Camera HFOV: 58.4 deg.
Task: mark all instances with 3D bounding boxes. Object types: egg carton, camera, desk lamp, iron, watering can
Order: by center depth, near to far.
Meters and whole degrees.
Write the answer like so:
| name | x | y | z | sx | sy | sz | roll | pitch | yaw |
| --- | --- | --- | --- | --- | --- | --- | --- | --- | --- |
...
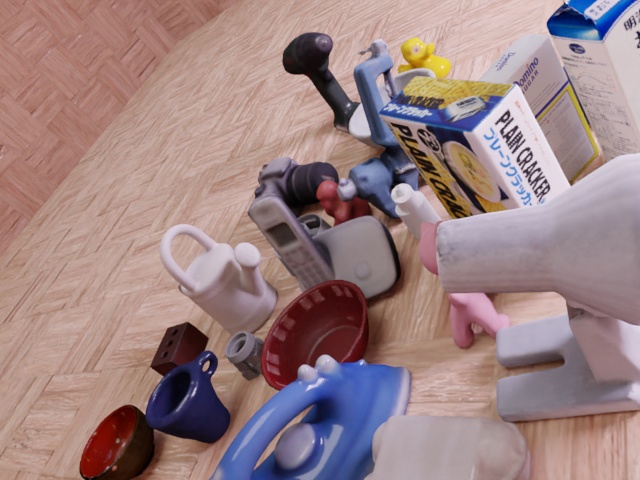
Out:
| name | x | y | z | sx | sy | sz | roll | pitch | yaw |
| --- | --- | --- | --- | --- | --- | --- | --- | --- | --- |
| desk lamp | 0.196 | 0.045 | 0.448 | 0.202 | 0.214 | 0.118 | -20 | 37 | 32 |
| egg carton | 0.104 | 0.207 | 0.492 | 0.150 | 0.070 | 0.107 | -14 | 41 | 39 |
| iron | -0.019 | 0.200 | 0.570 | 0.258 | 0.142 | 0.118 | -52 | 32 | -15 |
| watering can | -0.155 | 0.049 | 0.861 | 0.172 | 0.195 | 0.101 | -32 | 32 | 17 |
| camera | -0.045 | -0.089 | 1.000 | 0.136 | 0.101 | 0.143 | -8 | 45 | 43 |

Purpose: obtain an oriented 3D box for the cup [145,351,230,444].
| name | x | y | z | sx | sy | sz | roll | pitch | yaw |
| --- | --- | --- | --- | --- | --- | --- | --- | --- | --- |
| cup | -0.157 | 0.214 | 0.755 | 0.091 | 0.095 | 0.118 | 8 | 57 | 52 |

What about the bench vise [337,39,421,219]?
| name | x | y | z | sx | sy | sz | roll | pitch | yaw |
| --- | --- | --- | --- | --- | --- | --- | --- | --- | --- |
| bench vise | 0.099 | -0.148 | 0.792 | 0.121 | 0.220 | 0.208 | 12 | 60 | 54 |

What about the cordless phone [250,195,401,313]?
| name | x | y | z | sx | sy | sz | roll | pitch | yaw |
| --- | --- | --- | --- | --- | --- | --- | --- | --- | --- |
| cordless phone | 0.007 | 0.003 | 0.744 | 0.147 | 0.185 | 0.094 | -25 | 35 | 26 |

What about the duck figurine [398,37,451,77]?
| name | x | y | z | sx | sy | sz | roll | pitch | yaw |
| --- | --- | --- | --- | --- | --- | --- | --- | --- | --- |
| duck figurine | 0.181 | -0.334 | 1.063 | 0.104 | 0.086 | 0.077 | 0 | 51 | 49 |

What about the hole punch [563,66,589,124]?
| name | x | y | z | sx | sy | sz | roll | pitch | yaw |
| --- | --- | --- | --- | --- | --- | --- | --- | --- | --- |
| hole punch | 0.349 | -0.209 | 0.712 | 0.108 | 0.091 | 0.101 | -8 | 45 | 43 |

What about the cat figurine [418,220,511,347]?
| name | x | y | z | sx | sy | sz | roll | pitch | yaw |
| --- | --- | --- | --- | --- | --- | --- | --- | --- | --- |
| cat figurine | 0.145 | 0.032 | 0.616 | 0.067 | 0.118 | 0.128 | -26 | 35 | 26 |

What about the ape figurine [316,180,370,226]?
| name | x | y | z | sx | sy | sz | roll | pitch | yaw |
| --- | --- | --- | --- | --- | --- | --- | --- | --- | --- |
| ape figurine | 0.029 | -0.056 | 0.883 | 0.076 | 0.092 | 0.077 | -33 | 32 | 16 |

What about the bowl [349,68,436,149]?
| name | x | y | z | sx | sy | sz | roll | pitch | yaw |
| --- | --- | --- | --- | --- | --- | --- | --- | --- | --- |
| bowl | 0.136 | -0.208 | 0.968 | 0.167 | 0.075 | 0.167 | -29 | 33 | 22 |

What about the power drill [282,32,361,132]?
| name | x | y | z | sx | sy | sz | roll | pitch | yaw |
| --- | --- | --- | --- | --- | --- | --- | --- | --- | --- |
| power drill | 0.015 | -0.308 | 1.099 | 0.076 | 0.209 | 0.228 | -46 | 31 | -6 |
